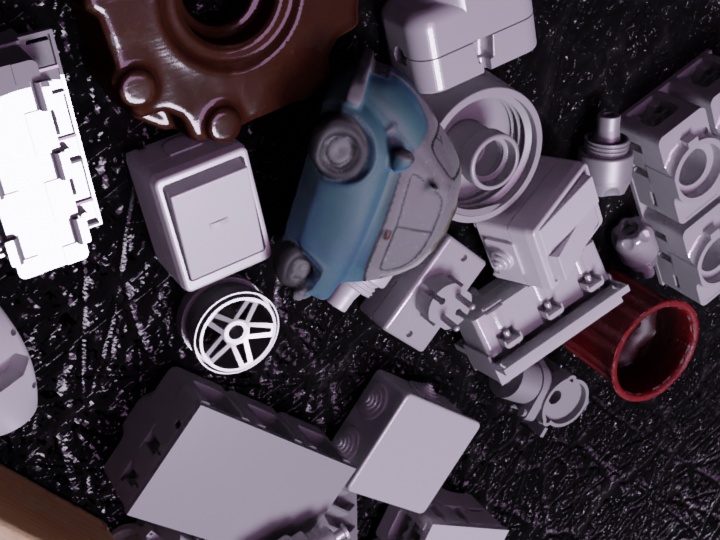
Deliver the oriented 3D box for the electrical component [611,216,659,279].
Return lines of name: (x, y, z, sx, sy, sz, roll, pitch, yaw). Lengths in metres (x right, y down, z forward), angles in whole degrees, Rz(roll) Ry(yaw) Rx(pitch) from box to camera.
electrical component: (0.235, -0.015, 0.907, 0.035, 0.035, 0.061, -41, 131, -7)

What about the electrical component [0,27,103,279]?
electrical component: (-0.190, -0.062, 0.592, 0.079, 0.063, 0.121, -21, 124, -22)

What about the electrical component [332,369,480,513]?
electrical component: (0.031, 0.134, 0.846, 0.100, 0.048, 0.099, 27, 98, -39)

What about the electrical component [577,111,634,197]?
electrical component: (0.190, -0.091, 0.832, 0.043, 0.043, 0.062, -16, 121, -25)

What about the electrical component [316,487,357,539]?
electrical component: (-0.045, 0.210, 0.828, 0.076, 0.083, 0.047, -26, 138, 30)

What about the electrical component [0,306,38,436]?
electrical component: (-0.237, 0.066, 0.633, 0.079, 0.043, 0.077, -42, 134, -40)

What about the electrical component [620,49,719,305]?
electrical component: (0.290, -0.071, 0.895, 0.105, 0.060, 0.186, -37, 128, -11)

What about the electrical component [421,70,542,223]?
electrical component: (0.078, -0.085, 0.752, 0.108, 0.060, 0.108, -15, 121, -26)

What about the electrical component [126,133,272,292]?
electrical component: (-0.096, -0.033, 0.668, 0.062, 0.061, 0.096, -24, 125, -20)

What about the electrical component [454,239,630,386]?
electrical component: (0.136, 0.027, 0.842, 0.121, 0.079, 0.063, -32, 112, -14)

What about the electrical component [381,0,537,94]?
electrical component: (0.065, -0.164, 0.706, 0.095, 0.054, 0.059, -27, 126, -18)

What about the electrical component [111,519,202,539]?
electrical component: (-0.155, 0.218, 0.770, 0.089, 0.050, 0.055, -46, 130, -3)

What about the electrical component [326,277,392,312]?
electrical component: (0.000, 0.000, 0.759, 0.043, 0.043, 0.062, 31, 97, -39)

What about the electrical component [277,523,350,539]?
electrical component: (-0.043, 0.204, 0.759, 0.078, 0.040, 0.040, -29, 126, -17)

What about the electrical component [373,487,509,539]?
electrical component: (0.047, 0.263, 0.915, 0.089, 0.062, 0.150, 14, 106, -37)

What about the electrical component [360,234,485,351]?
electrical component: (0.056, 0.019, 0.783, 0.047, 0.076, 0.083, 33, 94, -40)

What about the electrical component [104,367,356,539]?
electrical component: (-0.092, 0.139, 0.761, 0.150, 0.062, 0.089, 30, 96, -39)

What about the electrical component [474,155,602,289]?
electrical component: (0.133, -0.032, 0.797, 0.096, 0.061, 0.061, -49, 134, -27)
